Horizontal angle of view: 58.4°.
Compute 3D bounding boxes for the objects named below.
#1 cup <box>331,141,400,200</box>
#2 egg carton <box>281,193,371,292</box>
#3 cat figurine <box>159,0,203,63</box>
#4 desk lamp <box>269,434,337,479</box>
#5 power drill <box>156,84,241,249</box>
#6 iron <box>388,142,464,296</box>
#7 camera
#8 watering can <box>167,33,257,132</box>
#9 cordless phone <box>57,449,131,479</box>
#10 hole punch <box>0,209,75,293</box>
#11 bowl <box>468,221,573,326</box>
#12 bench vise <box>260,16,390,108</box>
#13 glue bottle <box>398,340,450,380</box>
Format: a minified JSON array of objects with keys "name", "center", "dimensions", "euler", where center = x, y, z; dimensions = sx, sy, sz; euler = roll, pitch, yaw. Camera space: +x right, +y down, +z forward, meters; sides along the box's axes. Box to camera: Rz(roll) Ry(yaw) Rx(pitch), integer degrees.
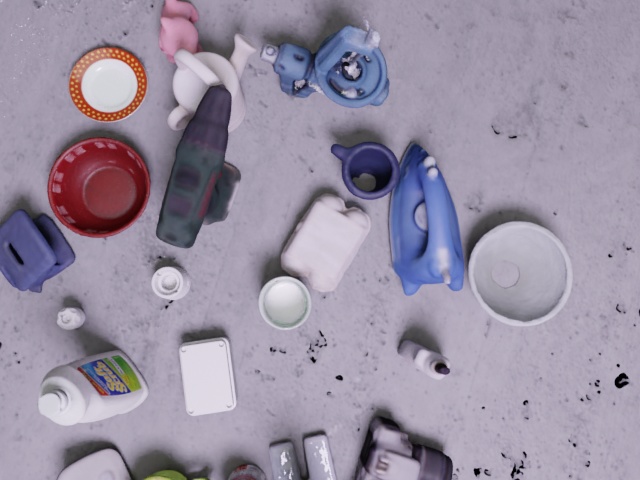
[{"name":"cup","center":[0.066,-0.111,0.927],"dimensions":[0.118,0.095,0.092],"euler":[32,84,1]},{"name":"egg carton","center":[0.009,0.003,0.927],"dimensions":[0.107,0.069,0.150],"euler":[30,84,1]},{"name":"cat figurine","center":[-0.231,-0.343,0.926],"dimensions":[0.067,0.117,0.128],"euler":[-11,85,-3]},{"name":"desk lamp","center":[-0.017,0.411,0.817],"dimensions":[0.118,0.213,0.203],"euler":[-13,85,-3]},{"name":"power drill","center":[-0.174,-0.097,0.860],"dimensions":[0.075,0.208,0.230],"euler":[18,84,0]},{"name":"iron","center":[0.172,-0.044,0.902],"dimensions":[0.118,0.141,0.258],"euler":[-6,85,-2]},{"name":"camera","center":[0.129,0.365,0.883],"dimensions":[0.137,0.100,0.143],"euler":[17,84,0]},{"name":"watering can","center":[-0.170,-0.243,0.880],"dimensions":[0.101,0.194,0.173],"euler":[21,84,0]},{"name":"cordless phone","center":[-0.334,0.395,0.820],"dimensions":[0.094,0.185,0.147],"euler":[-25,86,-4]},{"name":"hole punch","center":[-0.459,0.020,0.897],"dimensions":[0.101,0.091,0.108],"euler":[-36,87,-5]},{"name":"bowl","center":[0.315,0.056,0.932],"dimensions":[0.167,0.074,0.167],"euler":[0,85,-2]},{"name":"bench vise","center":[0.013,-0.265,0.877],"dimensions":[0.207,0.219,0.121],"euler":[-6,85,-2]},{"name":"glue bottle","center":[0.167,0.186,0.865],"dimensions":[0.078,0.173,0.037],"euler":[27,84,1]}]
